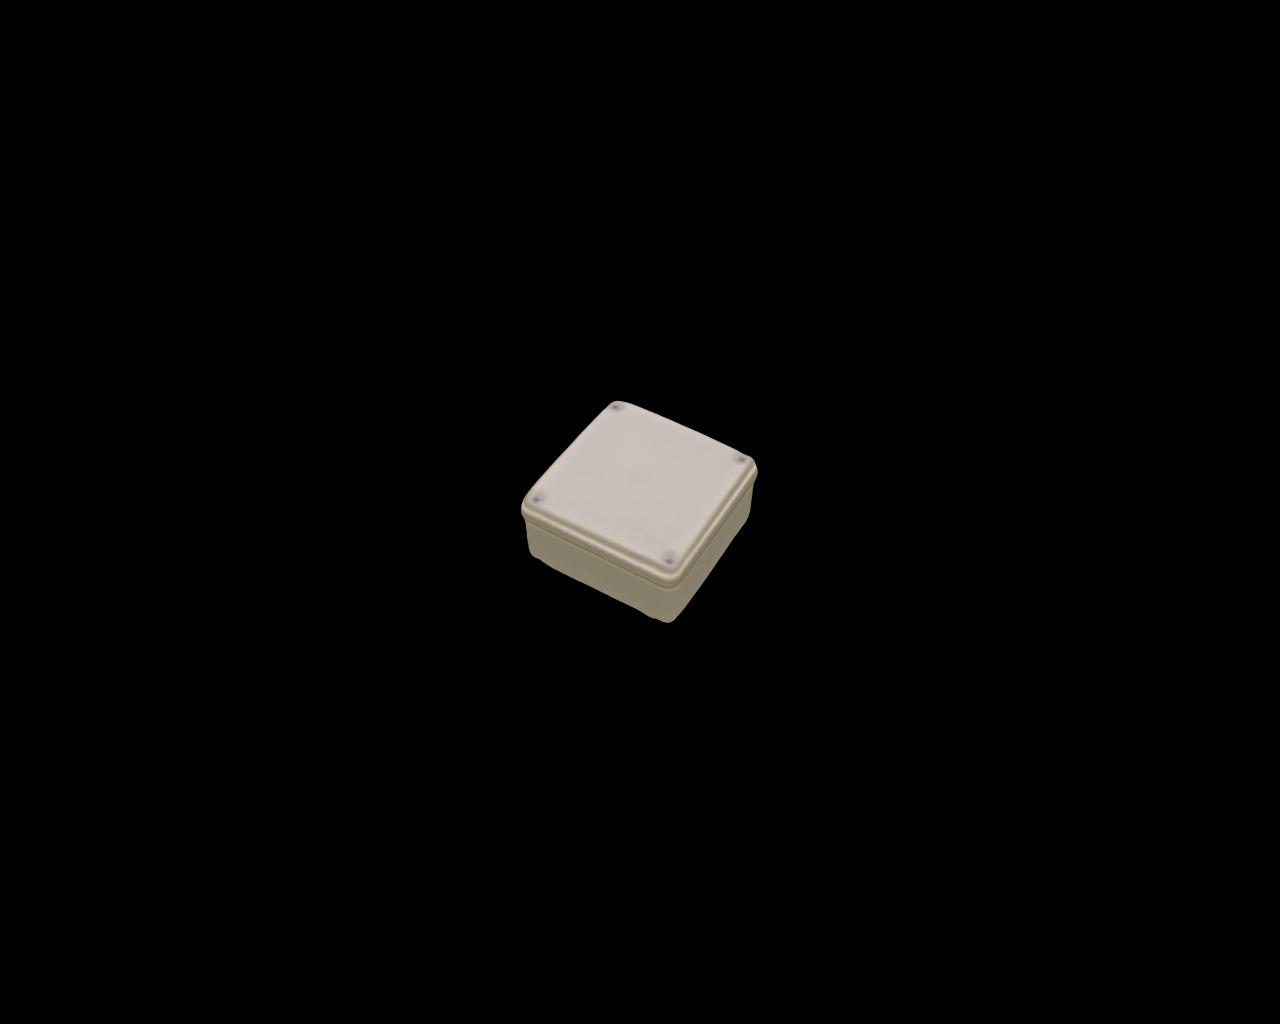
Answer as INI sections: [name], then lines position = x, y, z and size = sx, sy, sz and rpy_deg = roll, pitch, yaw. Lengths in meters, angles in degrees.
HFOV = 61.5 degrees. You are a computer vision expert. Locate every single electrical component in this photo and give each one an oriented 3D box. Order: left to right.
[electrical component]
position = 0.001, -0.003, 0.650
size = 0.109, 0.109, 0.056
rpy_deg = 25, -36, 20
